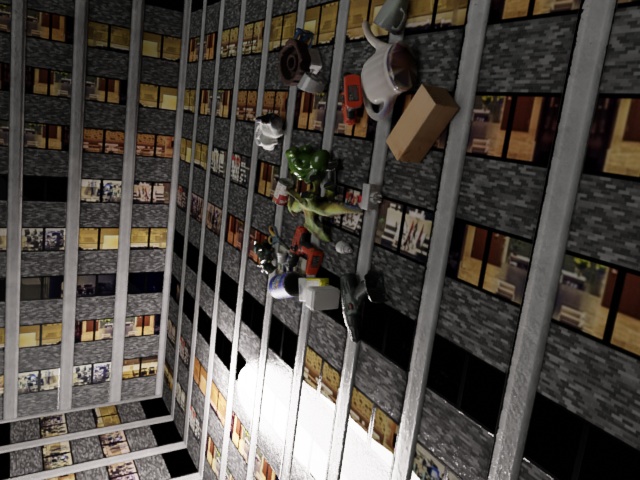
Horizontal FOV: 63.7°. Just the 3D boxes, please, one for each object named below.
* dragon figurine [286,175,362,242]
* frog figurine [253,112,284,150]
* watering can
[{"bbox_3d":[0.006,-0.095,1.886,0.124,0.237,0.415,-36,46,-26],"label":"dragon figurine"},{"bbox_3d":[-0.216,-0.479,2.290,0.138,0.156,0.125,10,46,33],"label":"frog figurine"},{"bbox_3d":[0.195,-0.548,1.591,0.104,0.349,0.223,0,-6,-31],"label":"watering can"}]
